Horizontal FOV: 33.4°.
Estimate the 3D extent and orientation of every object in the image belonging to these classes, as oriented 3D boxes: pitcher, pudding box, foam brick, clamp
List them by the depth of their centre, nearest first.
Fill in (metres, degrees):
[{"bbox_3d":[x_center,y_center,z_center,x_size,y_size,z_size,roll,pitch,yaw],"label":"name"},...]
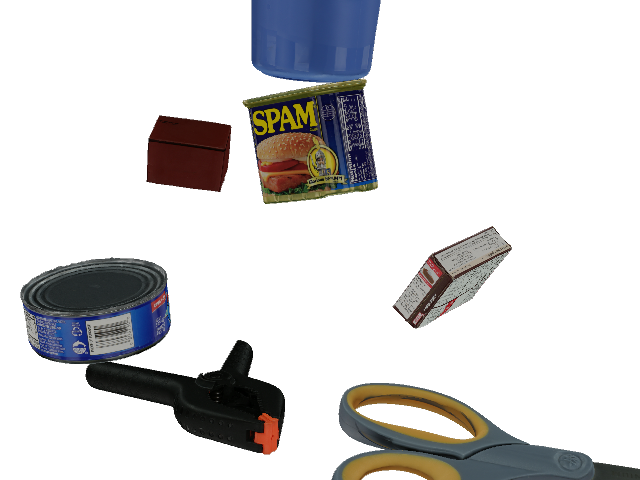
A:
[{"bbox_3d":[0.006,-0.261,0.913,0.145,0.243,0.149,6,17,7],"label":"pitcher"},{"bbox_3d":[-0.086,0.131,0.928,0.164,0.036,0.210,-9,17,-38],"label":"clamp"},{"bbox_3d":[-0.132,-0.088,1.080,0.078,0.051,0.053,8,34,1],"label":"foam brick"},{"bbox_3d":[0.141,0.039,1.132,0.113,0.039,0.090,-24,-26,-44],"label":"pudding box"}]

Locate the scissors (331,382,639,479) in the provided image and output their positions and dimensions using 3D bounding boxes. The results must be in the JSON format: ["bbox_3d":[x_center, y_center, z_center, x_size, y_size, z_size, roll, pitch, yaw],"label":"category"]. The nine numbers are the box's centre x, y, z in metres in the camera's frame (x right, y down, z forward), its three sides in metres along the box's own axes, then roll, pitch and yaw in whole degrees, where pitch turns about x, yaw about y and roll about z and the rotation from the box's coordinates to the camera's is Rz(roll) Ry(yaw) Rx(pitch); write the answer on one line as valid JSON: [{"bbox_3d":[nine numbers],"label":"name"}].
[{"bbox_3d":[0.092,0.107,0.451,0.202,0.016,0.096,16,33,24],"label":"scissors"}]

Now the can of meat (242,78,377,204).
[{"bbox_3d":[-0.007,-0.075,0.827,0.102,0.084,0.057,-3,8,44],"label":"can of meat"}]

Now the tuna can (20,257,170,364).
[{"bbox_3d":[-0.132,0.041,0.634,0.086,0.034,0.086,-3,20,1],"label":"tuna can"}]
